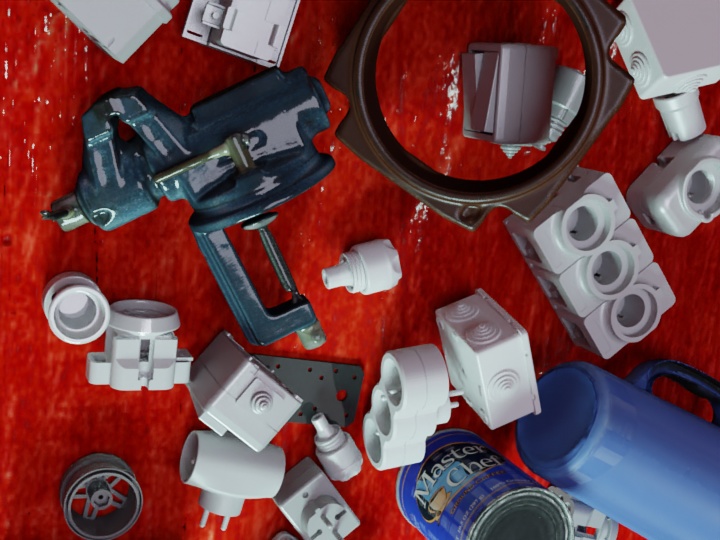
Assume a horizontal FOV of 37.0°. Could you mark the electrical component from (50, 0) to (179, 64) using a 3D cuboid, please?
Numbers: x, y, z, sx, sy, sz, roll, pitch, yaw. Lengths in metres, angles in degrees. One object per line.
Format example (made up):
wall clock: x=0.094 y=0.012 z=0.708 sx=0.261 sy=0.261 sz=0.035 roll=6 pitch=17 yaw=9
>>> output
electrical component: x=-0.177 y=-0.192 z=0.741 sx=0.057 sy=0.113 sz=0.078 roll=-47 pitch=114 yaw=-3

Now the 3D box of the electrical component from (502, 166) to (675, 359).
electrical component: x=0.210 y=-0.006 z=0.969 sx=0.089 sy=0.062 sz=0.150 roll=-38 pitch=113 yaw=-10

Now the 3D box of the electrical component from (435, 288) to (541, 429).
electrical component: x=0.109 y=0.077 z=0.927 sx=0.048 sy=0.099 sz=0.099 roll=-22 pitch=121 yaw=-12

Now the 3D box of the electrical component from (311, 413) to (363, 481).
electrical component: x=-0.023 y=0.150 z=0.925 sx=0.035 sy=0.035 sz=0.061 roll=-32 pitch=112 yaw=-12

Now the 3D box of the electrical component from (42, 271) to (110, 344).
electrical component: x=-0.214 y=0.027 z=0.808 sx=0.045 sy=0.055 sz=0.045 roll=-5 pitch=104 yaw=-21

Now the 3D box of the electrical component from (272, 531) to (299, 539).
electrical component: x=-0.056 y=0.303 z=0.935 sx=0.109 sy=0.056 sz=0.108 roll=40 pitch=85 yaw=-25

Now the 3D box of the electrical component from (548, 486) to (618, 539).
electrical component: x=0.209 y=0.242 z=1.029 sx=0.057 sy=0.058 sz=0.078 roll=18 pitch=94 yaw=-22

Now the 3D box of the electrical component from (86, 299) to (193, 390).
electrical component: x=-0.170 y=0.057 z=0.832 sx=0.078 sy=0.058 sz=0.057 roll=2 pitch=104 yaw=-23

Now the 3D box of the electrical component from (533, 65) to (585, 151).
electrical component: x=0.173 y=-0.141 z=0.935 sx=0.040 sy=0.040 sz=0.078 roll=25 pitch=92 yaw=-25

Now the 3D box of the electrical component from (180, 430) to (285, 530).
electrical component: x=-0.111 y=0.177 z=0.891 sx=0.077 sy=0.044 sz=0.079 roll=15 pitch=96 yaw=-25

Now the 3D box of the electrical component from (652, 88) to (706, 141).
electrical component: x=0.294 y=-0.146 z=0.984 sx=0.040 sy=0.040 sz=0.046 roll=-34 pitch=117 yaw=-12

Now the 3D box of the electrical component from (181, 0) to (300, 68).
electrical component: x=-0.075 y=-0.219 z=0.803 sx=0.079 sy=0.063 sz=0.121 roll=16 pitch=96 yaw=-24

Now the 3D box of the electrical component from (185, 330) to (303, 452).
electrical component: x=-0.094 y=0.099 z=0.845 sx=0.062 sy=0.096 sz=0.061 roll=43 pitch=85 yaw=-25

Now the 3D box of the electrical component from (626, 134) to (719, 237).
electrical component: x=0.302 y=-0.079 z=0.991 sx=0.095 sy=0.059 sz=0.053 roll=-46 pitch=114 yaw=-7

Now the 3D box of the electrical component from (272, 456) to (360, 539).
electrical component: x=-0.033 y=0.208 z=0.912 sx=0.047 sy=0.077 sz=0.065 roll=-38 pitch=113 yaw=-10

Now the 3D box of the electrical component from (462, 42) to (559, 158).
electrical component: x=0.121 y=-0.142 z=0.902 sx=0.061 sy=0.062 sz=0.096 roll=-2 pitch=103 yaw=-22

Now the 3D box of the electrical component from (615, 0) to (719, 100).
electrical component: x=0.275 y=-0.202 z=0.940 sx=0.100 sy=0.048 sz=0.099 roll=-15 pitch=76 yaw=-18

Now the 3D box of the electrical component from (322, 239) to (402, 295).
electrical component: x=0.000 y=0.000 z=0.896 sx=0.062 sy=0.043 sz=0.043 roll=-14 pitch=107 yaw=-17

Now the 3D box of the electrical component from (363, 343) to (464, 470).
electrical component: x=0.053 y=0.114 z=0.910 sx=0.074 sy=0.052 sz=0.138 roll=-8 pitch=141 yaw=-20
